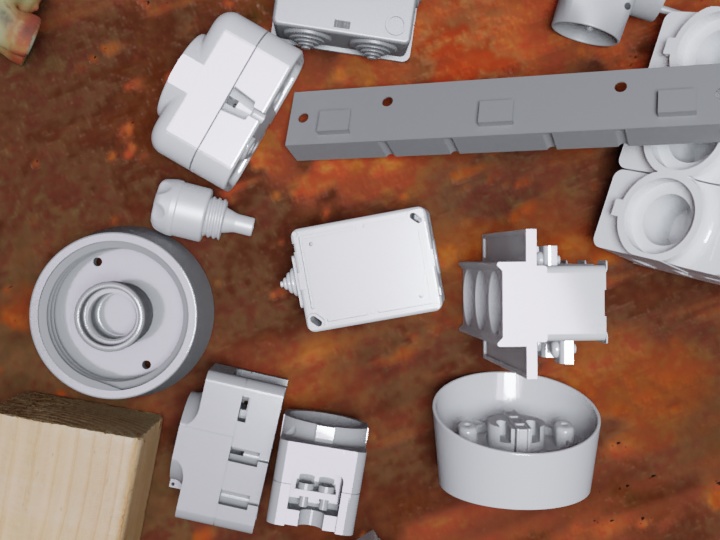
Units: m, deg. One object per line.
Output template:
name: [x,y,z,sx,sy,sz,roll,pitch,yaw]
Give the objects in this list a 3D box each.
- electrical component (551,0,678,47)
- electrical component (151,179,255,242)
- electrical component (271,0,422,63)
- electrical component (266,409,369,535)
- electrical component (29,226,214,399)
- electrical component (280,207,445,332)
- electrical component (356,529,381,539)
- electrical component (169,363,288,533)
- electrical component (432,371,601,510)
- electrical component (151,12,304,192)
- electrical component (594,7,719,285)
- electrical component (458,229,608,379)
electrical component: [0.167,-0.176,0.663,0.079,0.043,0.077,17,90,-2]
electrical component: [-0.096,-0.034,0.662,0.061,0.035,0.035,14,90,-5]
electrical component: [-0.006,-0.180,0.655,0.100,0.048,0.099,8,91,-2]
electrical component: [-0.025,0.116,0.638,0.050,0.089,0.055,10,90,-2]
electrical component: [-0.145,0.027,0.648,0.108,0.060,0.108,0,91,-2]
electrical component: [0.000,0.000,0.655,0.096,0.061,0.061,-10,91,7]
electrical component: [-0.011,0.213,0.609,0.089,0.150,0.061,-32,90,-1]
electrical component: [-0.082,0.106,0.656,0.056,0.050,0.089,13,91,-2]
electrical component: [0.092,0.102,0.640,0.099,0.099,0.064,0,97,-2]
electrical component: [-0.083,-0.103,0.652,0.059,0.054,0.095,30,90,-2]
electrical component: [0.207,-0.072,0.634,0.062,0.089,0.150,18,90,-43]
electrical component: [0.098,0.017,0.624,0.063,0.121,0.078,-1,91,-4]
